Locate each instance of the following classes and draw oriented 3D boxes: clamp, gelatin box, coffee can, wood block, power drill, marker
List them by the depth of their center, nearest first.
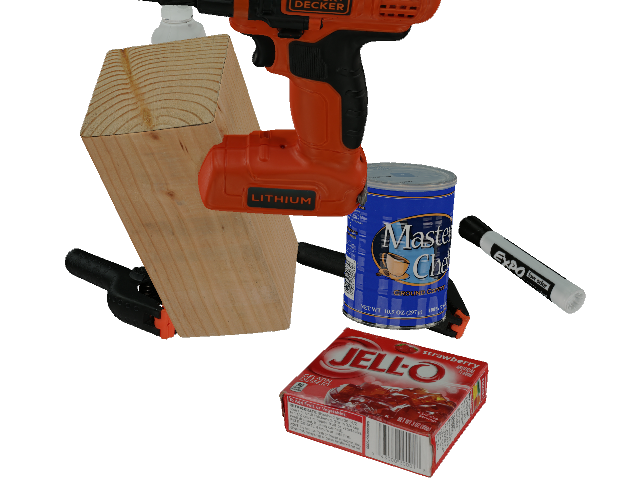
[{"bbox_3d":[0.034,0.083,0.568,0.089,0.030,0.073,13,30,28],"label":"gelatin box"},{"bbox_3d":[-0.032,-0.096,0.610,0.184,0.057,0.188,4,-41,-3],"label":"power drill"},{"bbox_3d":[-0.084,-0.031,0.755,0.090,0.090,0.206,-5,-43,12],"label":"wood block"},{"bbox_3d":[0.140,0.014,0.760,0.020,0.020,0.121,0,27,-36],"label":"marker"},{"bbox_3d":[-0.151,0.039,0.977,0.120,0.039,0.172,-15,30,-27],"label":"clamp"},{"bbox_3d":[0.075,0.003,1.026,0.103,0.140,0.103,2,15,-1],"label":"coffee can"},{"bbox_3d":[0.080,0.042,1.228,0.164,0.036,0.210,-18,49,-37],"label":"clamp"}]

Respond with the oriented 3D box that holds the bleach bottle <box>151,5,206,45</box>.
[{"bbox_3d":[-0.141,-0.120,1.095,0.068,0.251,0.102,5,28,13],"label":"bleach bottle"}]
